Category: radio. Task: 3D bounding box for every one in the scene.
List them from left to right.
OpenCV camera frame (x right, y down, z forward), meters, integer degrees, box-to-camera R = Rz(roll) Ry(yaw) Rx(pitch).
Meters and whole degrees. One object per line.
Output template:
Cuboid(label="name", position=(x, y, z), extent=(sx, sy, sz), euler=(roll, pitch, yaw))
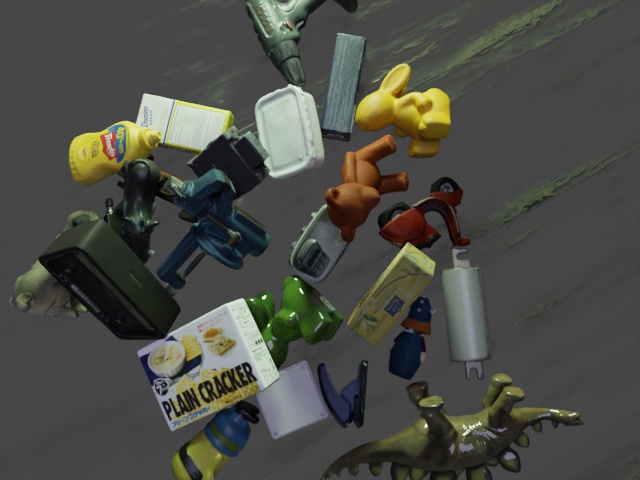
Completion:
Cuboid(label="radio", position=(-0.360, 0.077, 0.928), extent=(0.131, 0.229, 0.073), euler=(-9, 37, 31))

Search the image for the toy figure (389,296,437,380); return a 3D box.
Cuboid(label="toy figure", position=(0.171, 0.180, 1.001), extent=(0.064, 0.058, 0.154), euler=(22, 78, -3))

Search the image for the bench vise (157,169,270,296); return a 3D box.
Cuboid(label="bench vise", position=(-0.218, -0.001, 0.969), extent=(0.240, 0.223, 0.129), euler=(-48, 41, 9))

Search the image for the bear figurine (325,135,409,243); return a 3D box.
Cuboid(label="bear figurine", position=(0.082, -0.092, 0.961), extent=(0.132, 0.196, 0.120), euler=(-17, 114, 18))

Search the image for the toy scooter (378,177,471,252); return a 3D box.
Cuboid(label="toy scooter", position=(0.208, -0.027, 1.017), extent=(0.184, 0.075, 0.135), euler=(-29, 79, -7))

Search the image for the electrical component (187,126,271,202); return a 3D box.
Cuboid(label="electrical component", position=(-0.161, -0.141, 0.997), extent=(0.134, 0.058, 0.114), euler=(-34, 107, 28))

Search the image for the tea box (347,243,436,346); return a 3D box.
Cuboid(label="tea box", position=(0.129, 0.096, 0.963), extent=(0.068, 0.098, 0.169), euler=(37, 109, 5))

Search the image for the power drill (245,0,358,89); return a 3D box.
Cuboid(label="power drill", position=(-0.029, -0.437, 1.073), extent=(0.207, 0.086, 0.232), euler=(-35, 81, 3))

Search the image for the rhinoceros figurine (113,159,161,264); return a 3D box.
Cuboid(label="rhinoceros figurine", position=(-0.321, -0.050, 0.960), extent=(0.073, 0.112, 0.190), euler=(5, 97, -34))

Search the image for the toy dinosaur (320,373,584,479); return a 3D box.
Cuboid(label="toy dinosaur", position=(0.214, 0.354, 0.944), extent=(0.472, 0.105, 0.198), euler=(-10, 96, 11))

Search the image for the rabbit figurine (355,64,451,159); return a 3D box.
Cuboid(label="rabbit figurine", position=(0.155, -0.248, 1.023), extent=(0.173, 0.122, 0.162), euler=(2, 78, 1))

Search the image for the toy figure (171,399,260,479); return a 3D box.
Cuboid(label="toy figure", position=(-0.188, 0.365, 0.967), extent=(0.089, 0.082, 0.180), euler=(38, 89, 16))

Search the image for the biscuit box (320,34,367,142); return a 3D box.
Cuboid(label="biscuit box", position=(0.047, -0.300, 1.059), extent=(0.063, 0.059, 0.202), euler=(10, 84, 2))

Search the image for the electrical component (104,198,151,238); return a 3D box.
Cuboid(label="electrical component", position=(-0.367, -0.029, 1.023), extent=(0.078, 0.045, 0.102), euler=(5, 76, -39))

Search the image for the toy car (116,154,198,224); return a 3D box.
Cuboid(label="toy car", position=(-0.301, -0.106, 1.039), extent=(0.202, 0.053, 0.089), euler=(27, 87, 2))

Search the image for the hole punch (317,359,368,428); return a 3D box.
Cuboid(label="hole punch", position=(0.039, 0.274, 0.956), extent=(0.092, 0.142, 0.116), euler=(3, 69, -1))

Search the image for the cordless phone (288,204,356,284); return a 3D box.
Cuboid(label="cordless phone", position=(-0.001, -0.003, 0.960), extent=(0.089, 0.184, 0.146), euler=(33, 84, 8))

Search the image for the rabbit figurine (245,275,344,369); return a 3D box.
Cuboid(label="rabbit figurine", position=(-0.069, 0.158, 0.977), extent=(0.159, 0.121, 0.170), euler=(44, 100, 8))

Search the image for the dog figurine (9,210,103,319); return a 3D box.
Cuboid(label="dog figurine", position=(-0.467, 0.034, 0.966), extent=(0.121, 0.172, 0.190), euler=(15, 90, -9))

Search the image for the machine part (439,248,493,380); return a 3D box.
Cuboid(label="machine part", position=(0.270, 0.136, 0.996), extent=(0.079, 0.079, 0.243), euler=(-5, 84, -1))
